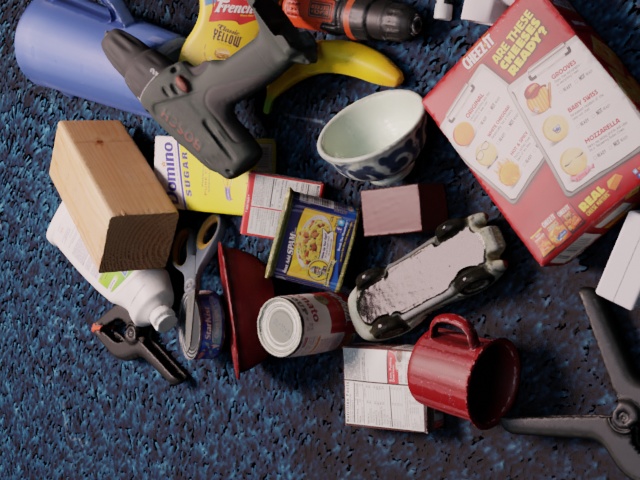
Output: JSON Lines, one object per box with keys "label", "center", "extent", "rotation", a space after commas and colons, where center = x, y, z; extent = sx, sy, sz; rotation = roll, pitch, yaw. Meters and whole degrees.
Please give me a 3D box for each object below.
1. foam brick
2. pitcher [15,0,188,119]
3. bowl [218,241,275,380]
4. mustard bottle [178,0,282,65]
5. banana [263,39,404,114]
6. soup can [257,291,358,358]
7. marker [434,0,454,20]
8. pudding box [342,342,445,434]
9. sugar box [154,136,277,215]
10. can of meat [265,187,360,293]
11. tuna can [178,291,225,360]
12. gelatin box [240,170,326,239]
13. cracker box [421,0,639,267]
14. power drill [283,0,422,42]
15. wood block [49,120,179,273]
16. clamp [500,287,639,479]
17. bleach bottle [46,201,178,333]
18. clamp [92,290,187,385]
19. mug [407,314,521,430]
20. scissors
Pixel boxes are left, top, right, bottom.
{"label": "foam brick", "center": [0.089, -0.032, 1.128], "extent": [0.078, 0.052, 0.051], "rotation": [-5, 88, 38]}
{"label": "pitcher", "center": [-0.265, -0.240, 1.354], "extent": [0.243, 0.149, 0.145], "rotation": [22, 87, 33]}
{"label": "bowl", "center": [-0.081, 0.078, 1.236], "extent": [0.162, 0.055, 0.162], "rotation": [172, 90, -83]}
{"label": "mustard bottle", "center": [-0.097, -0.272, 1.251], "extent": [0.096, 0.058, 0.192], "rotation": [18, 105, -4]}
{"label": "banana", "center": [0.008, -0.192, 1.202], "extent": [0.198, 0.037, 0.069], "rotation": [-6, 107, 40]}
{"label": "soup can", "center": [-0.012, 0.093, 1.182], "extent": [0.069, 0.102, 0.068], "rotation": [1, 92, 39]}
{"label": "marker", "center": [0.134, -0.290, 1.105], "extent": [0.020, 0.020, 0.121], "rotation": [12, 99, 38]}
{"label": "pudding box", "center": [0.078, 0.159, 1.153], "extent": [0.114, 0.039, 0.090], "rotation": [-1, 92, 41]}
{"label": "sugar box", "center": [-0.132, -0.080, 1.308], "extent": [0.177, 0.048, 0.093], "rotation": [5, 95, 37]}
{"label": "can of meat", "center": [-0.008, 0.001, 1.181], "extent": [0.084, 0.057, 0.102], "rotation": [14, 104, -5]}
{"label": "tuna can", "center": [-0.146, 0.104, 1.312], "extent": [0.086, 0.033, 0.086], "rotation": [180, 90, -65]}
{"label": "gelatin box", "center": [-0.042, -0.037, 1.223], "extent": [0.089, 0.030, 0.073], "rotation": [9, 99, 3]}
{"label": "cracker box", "center": [0.221, -0.107, 1.009], "extent": [0.164, 0.071, 0.214], "rotation": [-46, 64, 29]}
{"label": "power drill", "center": [0.044, -0.311, 1.152], "extent": [0.185, 0.057, 0.188], "rotation": [18, 102, 37]}
{"label": "wood block", "center": [-0.263, -0.059, 1.345], "extent": [0.206, 0.090, 0.090], "rotation": [54, 137, 41]}
{"label": "clamp", "center": [0.285, 0.151, 0.987], "extent": [0.210, 0.036, 0.165], "rotation": [29, 104, 31]}
{"label": "bleach bottle", "center": [-0.262, 0.036, 1.386], "extent": [0.251, 0.067, 0.103], "rotation": [46, 114, 35]}
{"label": "clamp", "center": [-0.230, 0.112, 1.399], "extent": [0.172, 0.039, 0.120], "rotation": [13, 89, 35]}
{"label": "mug", "center": [0.139, 0.125, 1.064], "extent": [0.082, 0.093, 0.117], "rotation": [12, 129, 42]}
{"label": "scissors", "center": [-0.141, 0.040, 1.282], "extent": [0.096, 0.016, 0.202], "rotation": [-42, 36, 16]}
